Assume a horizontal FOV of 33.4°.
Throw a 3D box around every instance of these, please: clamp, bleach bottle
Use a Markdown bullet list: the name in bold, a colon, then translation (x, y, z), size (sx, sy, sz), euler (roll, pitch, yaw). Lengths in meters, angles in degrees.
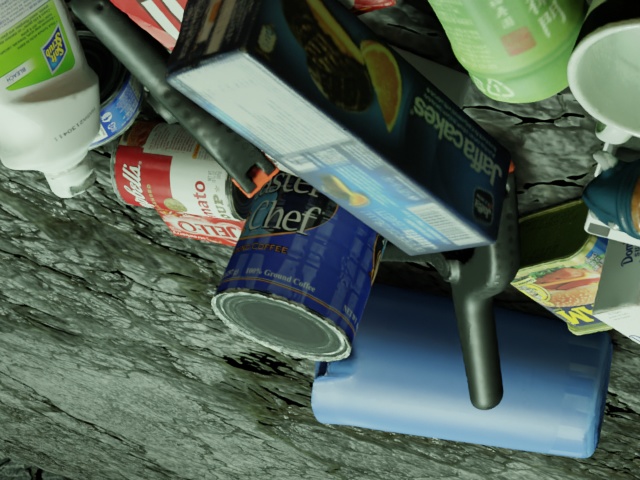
- **clamp**: translation (-0.092, -0.095, 0.654), size (0.171, 0.039, 0.120), euler (44, -175, -6)
- **bleach bottle**: translation (-0.194, -0.126, 0.602), size (0.068, 0.102, 0.251), euler (20, 141, 42)
- **clamp**: translation (0.104, 0.022, 0.761), size (0.165, 0.036, 0.210), euler (60, 157, 22)

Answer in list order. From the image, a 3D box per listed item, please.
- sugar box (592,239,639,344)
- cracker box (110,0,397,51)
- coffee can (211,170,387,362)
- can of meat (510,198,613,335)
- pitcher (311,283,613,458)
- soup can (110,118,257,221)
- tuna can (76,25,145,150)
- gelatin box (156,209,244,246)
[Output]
- **sugar box**: translation (0.264, 0.045, 0.699), size (0.176, 0.093, 0.048), euler (30, 153, -22)
- **cracker box**: translation (-0.077, -0.183, 0.514), size (0.164, 0.072, 0.213), euler (-6, 146, 44)
- **coffee can**: translation (-0.005, 0.001, 0.758), size (0.103, 0.140, 0.103), euler (17, 156, 8)
- **can of meat**: translation (0.186, 0.018, 0.749), size (0.083, 0.057, 0.102), euler (33, 153, -22)
- **pitcher**: translation (0.124, 0.111, 0.927), size (0.243, 0.149, 0.145), euler (8, 138, 18)
- **soup can**: translation (-0.097, -0.053, 0.806), size (0.102, 0.068, 0.068), euler (9, 154, 22)
- **tuna can**: translation (-0.166, -0.104, 0.730), size (0.086, 0.086, 0.033), euler (12, 153, 18)
- **gelatin box**: translation (-0.095, -0.025, 0.908), size (0.089, 0.030, 0.073), euler (11, 154, 22)
